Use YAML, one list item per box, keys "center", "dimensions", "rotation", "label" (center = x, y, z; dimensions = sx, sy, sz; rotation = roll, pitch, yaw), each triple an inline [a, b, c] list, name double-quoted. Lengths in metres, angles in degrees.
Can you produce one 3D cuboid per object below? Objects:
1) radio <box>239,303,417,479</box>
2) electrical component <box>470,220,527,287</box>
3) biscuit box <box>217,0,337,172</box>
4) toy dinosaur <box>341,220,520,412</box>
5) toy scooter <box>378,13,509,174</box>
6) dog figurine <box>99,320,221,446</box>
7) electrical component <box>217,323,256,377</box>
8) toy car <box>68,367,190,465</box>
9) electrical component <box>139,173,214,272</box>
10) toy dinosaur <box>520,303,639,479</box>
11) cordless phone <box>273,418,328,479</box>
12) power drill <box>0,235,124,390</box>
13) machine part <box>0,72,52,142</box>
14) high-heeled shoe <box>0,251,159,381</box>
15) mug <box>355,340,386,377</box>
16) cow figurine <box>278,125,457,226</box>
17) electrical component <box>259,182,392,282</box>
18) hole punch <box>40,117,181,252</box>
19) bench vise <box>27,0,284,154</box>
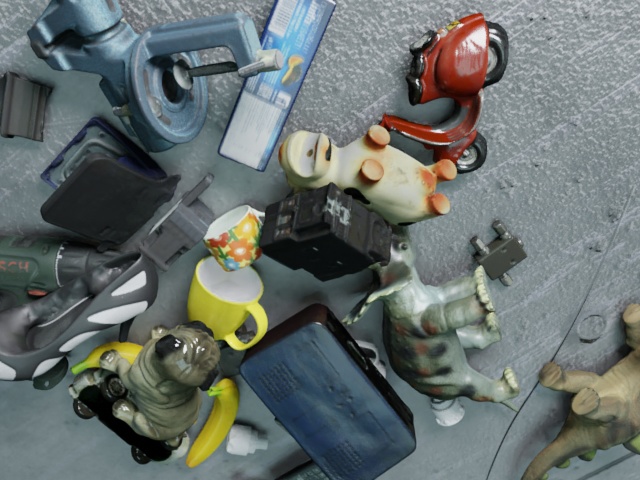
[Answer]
- center: [0.015, 0.202, 0.697]
  dimensions: [0.131, 0.073, 0.229]
  rotation: [-37, 99, 12]
  label: "radio"
- center: [0.247, 0.020, 0.728]
  dimensions: [0.063, 0.021, 0.094]
  rotation: [-37, 112, 12]
  label: "electrical component"
- center: [-0.050, -0.180, 0.593]
  dimensions: [0.059, 0.063, 0.202]
  rotation: [22, 111, -13]
  label: "biscuit box"
- center: [0.153, 0.140, 0.733]
  dimensions: [0.192, 0.131, 0.404]
  rotation: [-14, 120, 17]
  label: "toy dinosaur"
- center: [0.131, -0.160, 0.609]
  dimensions: [0.135, 0.075, 0.183]
  rotation: [0, 120, -3]
  label: "toy scooter"
- center: [-0.175, 0.188, 0.665]
  dimensions: [0.191, 0.121, 0.172]
  rotation: [-9, 114, 51]
  label: "dog figurine"
- center: [-0.110, 0.162, 0.760]
  dimensions: [0.078, 0.045, 0.102]
  rotation: [-13, 115, 1]
  label: "electrical component"
- center: [-0.279, 0.261, 0.791]
  dimensions: [0.073, 0.056, 0.201]
  rotation: [-32, 112, 18]
  label: "toy car"
- center: [-0.160, -0.025, 0.654]
  dimensions: [0.119, 0.075, 0.047]
  rotation: [-41, 110, 12]
  label: "electrical component"
- center: [0.439, 0.250, 0.807]
  dimensions: [0.198, 0.105, 0.471]
  rotation: [34, 113, -21]
  label: "toy dinosaur"
- center: [-0.036, 0.331, 0.826]
  dimensions: [0.184, 0.089, 0.146]
  rotation: [-38, 112, 18]
  label: "cordless phone"
- center: [-0.361, 0.091, 0.693]
  dimensions: [0.232, 0.086, 0.207]
  rotation: [11, 119, -10]
  label: "power drill"
- center: [-0.376, -0.158, 0.597]
  dimensions: [0.139, 0.039, 0.084]
  rotation: [17, 118, -13]
  label: "machine part"
- center: [-0.311, 0.077, 0.604]
  dimensions: [0.249, 0.086, 0.145]
  rotation: [-2, 129, -29]
  label: "high-heeled shoe"
- center: [0.036, 0.192, 0.766]
  dimensions: [0.107, 0.081, 0.109]
  rotation: [11, 115, -2]
  label: "mug"
- center: [0.043, -0.073, 0.622]
  dimensions: [0.195, 0.085, 0.127]
  rotation: [19, 155, -22]
  label: "cow figurine"
- center: [-0.001, -0.002, 0.620]
  dimensions: [0.134, 0.058, 0.114]
  rotation: [-18, 141, 41]
  label: "electrical component"
- center: [-0.253, -0.066, 0.632]
  dimensions: [0.142, 0.092, 0.115]
  rotation: [-43, 141, 12]
  label: "hole punch"
- center: [-0.155, -0.188, 0.534]
  dimensions: [0.241, 0.129, 0.223]
  rotation: [1, 126, 22]
  label: "bench vise"
